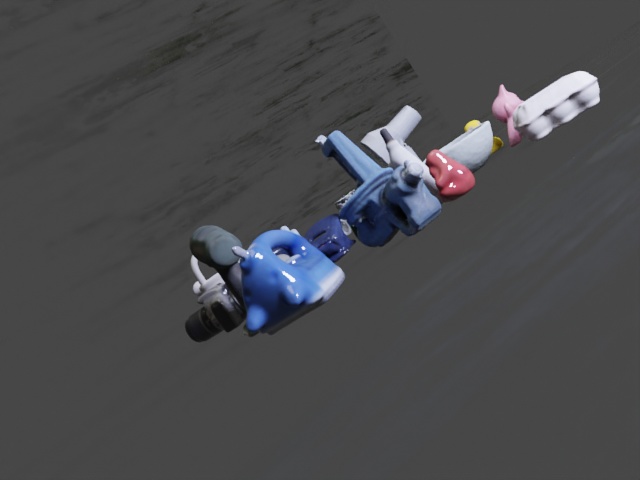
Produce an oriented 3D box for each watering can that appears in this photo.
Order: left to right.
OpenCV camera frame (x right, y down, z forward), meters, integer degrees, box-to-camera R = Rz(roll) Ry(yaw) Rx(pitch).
[{"bbox_3d":[-0.252,0.109,1.410,0.172,0.194,0.101,-32,4,23],"label":"watering can"}]

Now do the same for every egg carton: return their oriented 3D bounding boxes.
[{"bbox_3d":[0.420,-0.240,1.026,0.150,0.069,0.107,-33,4,14],"label":"egg carton"}]

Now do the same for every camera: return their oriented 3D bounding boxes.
[{"bbox_3d":[-0.235,0.161,1.295,0.136,0.101,0.143,-33,4,15],"label":"camera"}]

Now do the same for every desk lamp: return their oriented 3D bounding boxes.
[{"bbox_3d":[0.248,-0.253,1.605,0.203,0.213,0.118,-34,4,3],"label":"desk lamp"}]

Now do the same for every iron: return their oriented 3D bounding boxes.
[{"bbox_3d":[-0.047,0.039,0.887,0.118,0.141,0.259,-32,4,22],"label":"iron"}]

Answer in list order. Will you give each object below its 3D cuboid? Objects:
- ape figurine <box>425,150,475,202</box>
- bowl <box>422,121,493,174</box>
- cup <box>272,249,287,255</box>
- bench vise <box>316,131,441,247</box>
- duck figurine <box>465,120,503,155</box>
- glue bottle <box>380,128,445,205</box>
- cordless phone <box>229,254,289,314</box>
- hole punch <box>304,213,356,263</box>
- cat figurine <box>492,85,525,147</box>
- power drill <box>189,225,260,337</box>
[{"bbox_3d":[0.214,-0.113,0.982,0.076,0.092,0.078,-30,5,44],"label":"ape figurine"},{"bbox_3d":[0.295,-0.172,1.190,0.167,0.075,0.167,-34,3,3],"label":"bowl"},{"bbox_3d":[-0.090,0.069,1.268,0.091,0.095,0.118,-34,4,4],"label":"cup"},{"bbox_3d":[0.092,-0.105,0.944,0.207,0.220,0.122,-31,5,42],"label":"bench vise"},{"bbox_3d":[0.365,-0.235,1.322,0.077,0.086,0.104,-34,4,-6],"label":"duck figurine"},{"bbox_3d":[0.160,-0.130,1.052,0.037,0.173,0.078,-37,5,-38],"label":"glue bottle"},{"bbox_3d":[-0.130,0.051,1.142,0.148,0.185,0.094,-35,4,-23],"label":"cordless phone"},{"bbox_3d":[0.012,0.004,1.255,0.108,0.091,0.101,-32,4,28],"label":"hole punch"},{"bbox_3d":[0.392,-0.261,1.175,0.067,0.118,0.128,-32,4,23],"label":"cat figurine"},{"bbox_3d":[-0.155,0.063,1.001,0.076,0.208,0.229,-35,4,-18],"label":"power drill"}]
